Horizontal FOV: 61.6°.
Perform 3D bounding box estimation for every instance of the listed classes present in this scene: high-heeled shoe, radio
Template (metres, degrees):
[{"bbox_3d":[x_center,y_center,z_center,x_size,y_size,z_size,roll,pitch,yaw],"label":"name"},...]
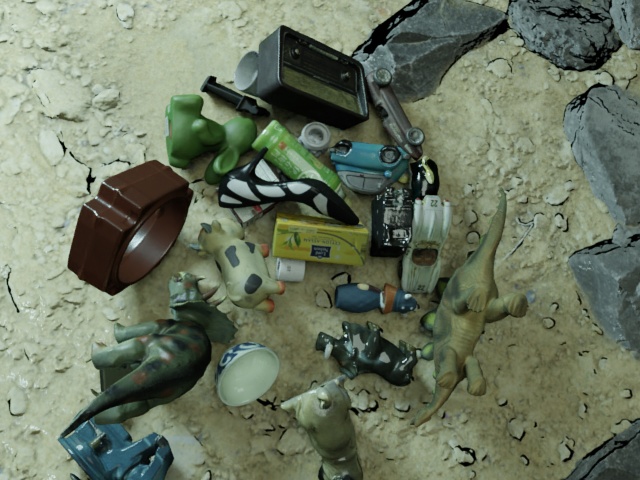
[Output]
[{"bbox_3d":[-0.062,-0.059,0.977,0.249,0.086,0.145,36,108,-5],"label":"high-heeled shoe"},{"bbox_3d":[-0.009,-0.304,1.024,0.229,0.073,0.131,10,72,-42],"label":"radio"}]

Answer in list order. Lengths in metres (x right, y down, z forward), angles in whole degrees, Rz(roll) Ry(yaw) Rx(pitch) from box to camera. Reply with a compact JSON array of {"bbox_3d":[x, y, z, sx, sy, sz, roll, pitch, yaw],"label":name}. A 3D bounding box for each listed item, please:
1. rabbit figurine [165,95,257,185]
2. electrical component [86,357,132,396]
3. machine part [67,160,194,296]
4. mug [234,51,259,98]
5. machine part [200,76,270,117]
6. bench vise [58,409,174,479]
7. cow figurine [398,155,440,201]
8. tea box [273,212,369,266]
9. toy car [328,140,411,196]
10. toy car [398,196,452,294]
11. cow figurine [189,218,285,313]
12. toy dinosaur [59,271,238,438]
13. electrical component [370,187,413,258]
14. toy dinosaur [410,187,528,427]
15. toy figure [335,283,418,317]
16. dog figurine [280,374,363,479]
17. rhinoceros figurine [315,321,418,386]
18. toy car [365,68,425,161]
[{"bbox_3d":[-0.197,-0.191,1.011,0.170,0.121,0.159,-2,82,-24],"label":"rabbit figurine"},{"bbox_3d":[-0.359,0.232,0.937,0.078,0.045,0.102,-8,81,-39],"label":"electrical component"},{"bbox_3d":[-0.308,-0.019,0.895,0.087,0.201,0.201,32,121,7],"label":"machine part"},{"bbox_3d":[-0.110,-0.313,1.060,0.107,0.110,0.080,18,96,-41],"label":"mug"},{"bbox_3d":[-0.169,-0.279,1.057,0.139,0.084,0.039,30,111,10],"label":"machine part"},{"bbox_3d":[-0.360,0.391,0.853,0.224,0.128,0.240,44,59,10],"label":"bench vise"},{"bbox_3d":[0.202,-0.075,1.051,0.068,0.098,0.167,1,79,-14],"label":"cow figurine"},{"bbox_3d":[-0.002,-0.003,0.998,0.170,0.098,0.068,6,103,-5],"label":"tea box"},{"bbox_3d":[0.093,-0.137,1.048,0.162,0.109,0.102,6,95,2],"label":"toy car"},{"bbox_3d":[0.195,0.011,1.008,0.073,0.056,0.201,3,117,-7],"label":"toy car"},{"bbox_3d":[-0.153,0.037,0.962,0.127,0.085,0.195,9,40,-38],"label":"cow figurine"},{"bbox_3d":[-0.233,0.178,0.829,0.192,0.405,0.131,-15,108,-1],"label":"toy dinosaur"},{"bbox_3d":[0.130,-0.027,1.011,0.058,0.134,0.115,6,76,-7],"label":"electrical component"},{"bbox_3d":[0.265,0.113,0.964,0.105,0.198,0.471,28,86,-11],"label":"toy dinosaur"},{"bbox_3d":[0.107,0.110,1.016,0.154,0.064,0.058,4,63,-7],"label":"toy figure"},{"bbox_3d":[0.027,0.339,0.907,0.121,0.172,0.190,-24,76,-1],"label":"dog figurine"},{"bbox_3d":[0.086,0.207,0.994,0.190,0.073,0.112,23,87,-5],"label":"rhinoceros figurine"},{"bbox_3d":[0.146,-0.249,1.083,0.053,0.089,0.202,-24,84,-15],"label":"toy car"}]
